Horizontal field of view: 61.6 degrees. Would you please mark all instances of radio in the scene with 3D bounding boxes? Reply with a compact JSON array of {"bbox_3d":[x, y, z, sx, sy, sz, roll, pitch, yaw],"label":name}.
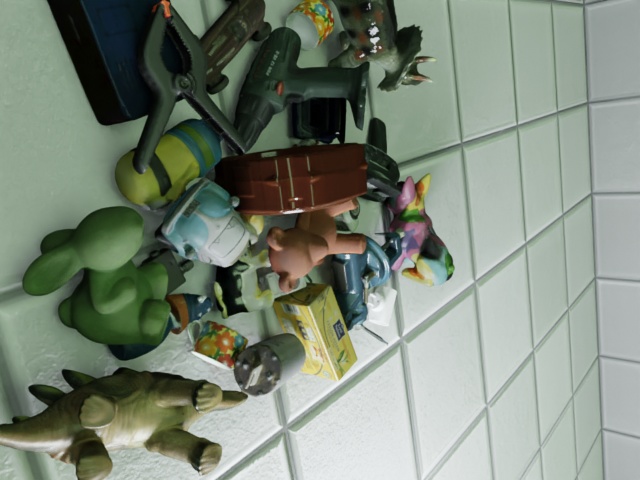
[{"bbox_3d":[-0.254,-0.274,0.685,0.131,0.073,0.229,-36,120,-43],"label":"radio"}]

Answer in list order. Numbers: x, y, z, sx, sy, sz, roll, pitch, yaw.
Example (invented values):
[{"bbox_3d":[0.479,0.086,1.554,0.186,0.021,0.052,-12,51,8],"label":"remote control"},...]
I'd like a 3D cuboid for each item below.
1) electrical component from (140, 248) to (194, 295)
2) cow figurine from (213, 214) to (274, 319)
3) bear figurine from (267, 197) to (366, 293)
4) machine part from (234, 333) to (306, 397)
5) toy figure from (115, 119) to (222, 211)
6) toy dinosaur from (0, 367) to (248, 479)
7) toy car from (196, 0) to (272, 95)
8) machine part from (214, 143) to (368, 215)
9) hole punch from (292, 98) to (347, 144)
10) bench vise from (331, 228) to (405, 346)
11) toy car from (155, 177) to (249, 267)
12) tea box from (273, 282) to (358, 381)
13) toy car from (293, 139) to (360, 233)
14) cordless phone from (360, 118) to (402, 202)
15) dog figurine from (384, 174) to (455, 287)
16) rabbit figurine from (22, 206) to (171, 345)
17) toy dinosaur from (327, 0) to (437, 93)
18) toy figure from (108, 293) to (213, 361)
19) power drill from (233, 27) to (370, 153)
[{"bbox_3d":[-0.225,0.044,0.770,0.094,0.021,0.063,-39,120,-40],"label":"electrical component"},{"bbox_3d":[-0.130,0.036,0.847,0.098,0.068,0.167,-8,97,-42],"label":"cow figurine"},{"bbox_3d":[-0.006,-0.001,0.872,0.196,0.132,0.120,-54,132,-71],"label":"bear figurine"},{"bbox_3d":[-0.075,0.193,0.852,0.243,0.079,0.079,24,72,-78],"label":"machine part"},{"bbox_3d":[-0.201,-0.114,0.747,0.089,0.082,0.180,49,63,-15],"label":"toy figure"},{"bbox_3d":[-0.211,0.207,0.660,0.471,0.199,0.105,24,75,-53],"label":"toy dinosaur"},{"bbox_3d":[-0.142,-0.310,0.825,0.089,0.053,0.202,55,52,-39],"label":"toy car"},{"bbox_3d":[-0.044,-0.096,0.832,0.201,0.201,0.087,-22,110,-46],"label":"machine part"},{"bbox_3d":[0.003,-0.234,0.981,0.116,0.092,0.142,-8,96,-79],"label":"hole punch"},{"bbox_3d":[0.100,0.065,1.070,0.240,0.129,0.223,-40,125,-35],"label":"bench vise"},{"bbox_3d":[-0.151,-0.008,0.744,0.109,0.103,0.161,-51,173,-15],"label":"toy car"},{"bbox_3d":[-0.009,0.162,0.965,0.068,0.098,0.169,-41,123,-39],"label":"tea box"},{"bbox_3d":[0.012,-0.097,0.992,0.056,0.074,0.201,-52,128,-34],"label":"toy car"},{"bbox_3d":[0.104,-0.180,1.104,0.146,0.089,0.184,19,67,-47],"label":"cordless phone"},{"bbox_3d":[0.215,-0.030,1.157,0.108,0.192,0.219,-14,118,-41],"label":"dog figurine"},{"bbox_3d":[-0.258,0.029,0.646,0.159,0.121,0.170,4,124,-10],"label":"rabbit figurine"},{"bbox_3d":[0.076,-0.419,0.960,0.131,0.192,0.404,-57,131,-33],"label":"toy dinosaur"},{"bbox_3d":[-0.219,0.111,0.751,0.154,0.064,0.058,-30,85,-46],"label":"toy figure"},{"bbox_3d":[-0.026,-0.228,0.867,0.086,0.207,0.232,72,26,-69],"label":"power drill"}]
